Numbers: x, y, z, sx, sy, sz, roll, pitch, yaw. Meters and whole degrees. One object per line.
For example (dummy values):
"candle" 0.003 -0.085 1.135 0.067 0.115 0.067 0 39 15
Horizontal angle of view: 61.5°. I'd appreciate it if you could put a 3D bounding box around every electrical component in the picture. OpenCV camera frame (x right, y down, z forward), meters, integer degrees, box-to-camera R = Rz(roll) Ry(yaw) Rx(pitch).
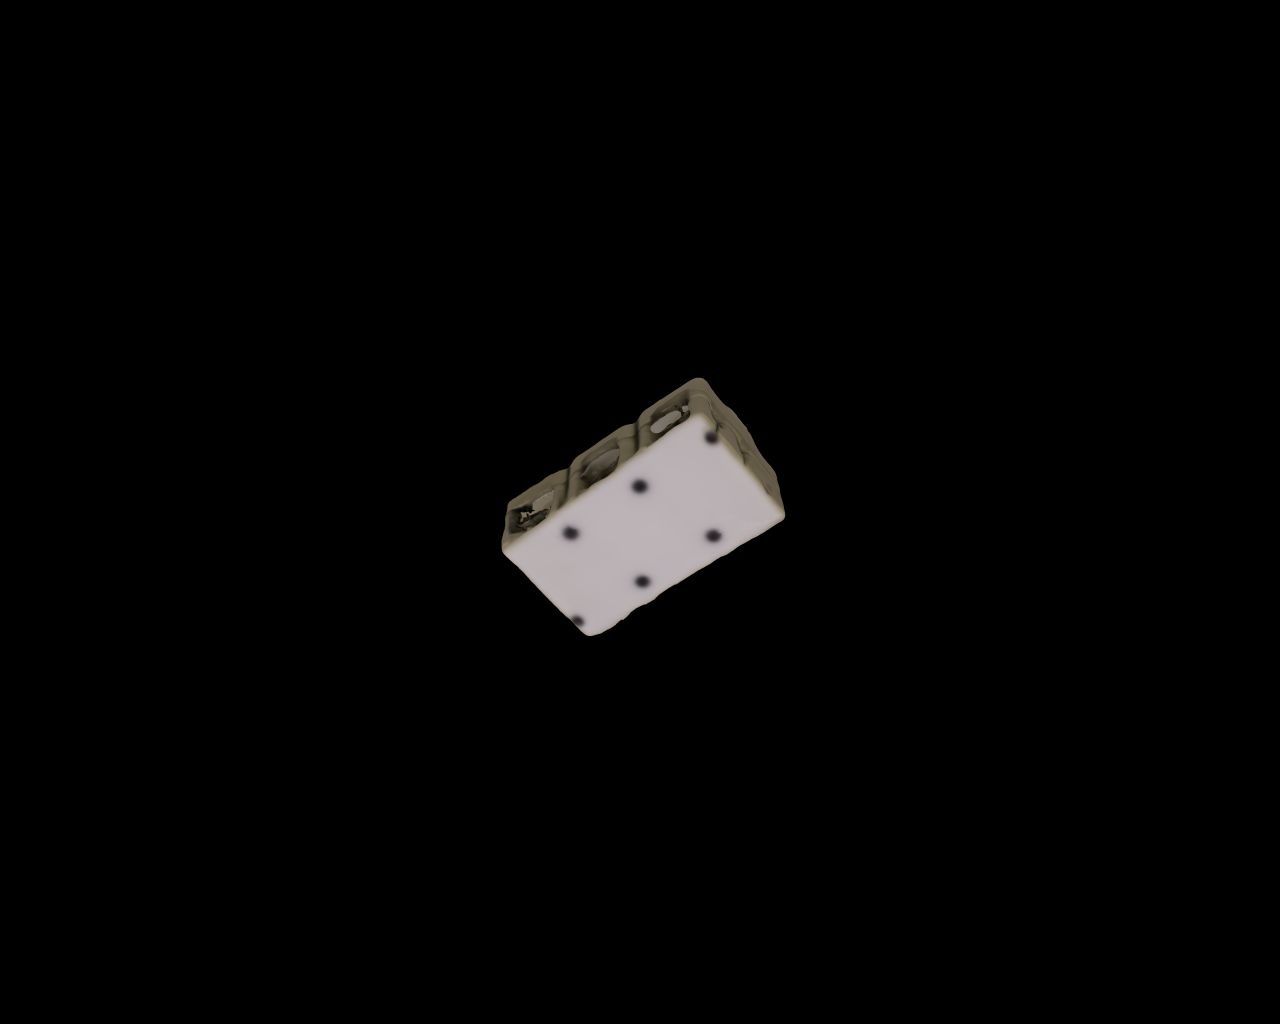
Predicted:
"electrical component" 0.001 -0.003 0.650 0.150 0.089 0.062 -32 26 18
